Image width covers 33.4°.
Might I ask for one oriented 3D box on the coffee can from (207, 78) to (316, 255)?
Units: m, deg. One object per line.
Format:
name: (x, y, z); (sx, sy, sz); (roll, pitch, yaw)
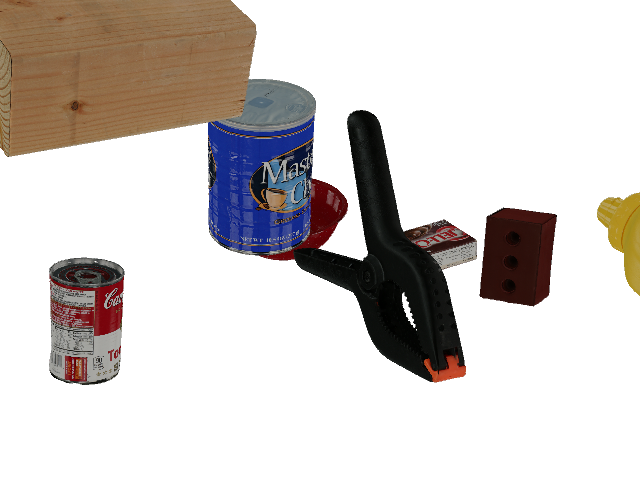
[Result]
coffee can: (-0.058, -0.071, 1.031); (0.103, 0.140, 0.103); (2, 32, -1)

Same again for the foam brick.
foam brick: (0.178, 0.014, 0.961); (0.053, 0.078, 0.051); (9, 16, 25)

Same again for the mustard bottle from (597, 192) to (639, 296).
mustard bottle: (0.243, 0.017, 0.643); (0.096, 0.058, 0.192); (-24, 35, -25)

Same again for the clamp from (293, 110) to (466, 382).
clamp: (0.049, 0.015, 0.806); (0.036, 0.165, 0.210); (-8, 43, -30)

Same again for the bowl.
bowl: (-0.047, -0.021, 1.337); (0.162, 0.055, 0.162); (-1, 31, 0)

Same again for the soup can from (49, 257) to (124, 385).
soup can: (-0.219, 0.075, 0.996); (0.068, 0.102, 0.068); (5, 18, -2)

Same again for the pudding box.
pudding box: (0.165, 0.012, 1.605); (0.113, 0.039, 0.090); (-18, 27, -20)

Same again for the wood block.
wood block: (-0.165, -0.142, 0.854); (0.205, 0.091, 0.090); (-14, 45, -33)
